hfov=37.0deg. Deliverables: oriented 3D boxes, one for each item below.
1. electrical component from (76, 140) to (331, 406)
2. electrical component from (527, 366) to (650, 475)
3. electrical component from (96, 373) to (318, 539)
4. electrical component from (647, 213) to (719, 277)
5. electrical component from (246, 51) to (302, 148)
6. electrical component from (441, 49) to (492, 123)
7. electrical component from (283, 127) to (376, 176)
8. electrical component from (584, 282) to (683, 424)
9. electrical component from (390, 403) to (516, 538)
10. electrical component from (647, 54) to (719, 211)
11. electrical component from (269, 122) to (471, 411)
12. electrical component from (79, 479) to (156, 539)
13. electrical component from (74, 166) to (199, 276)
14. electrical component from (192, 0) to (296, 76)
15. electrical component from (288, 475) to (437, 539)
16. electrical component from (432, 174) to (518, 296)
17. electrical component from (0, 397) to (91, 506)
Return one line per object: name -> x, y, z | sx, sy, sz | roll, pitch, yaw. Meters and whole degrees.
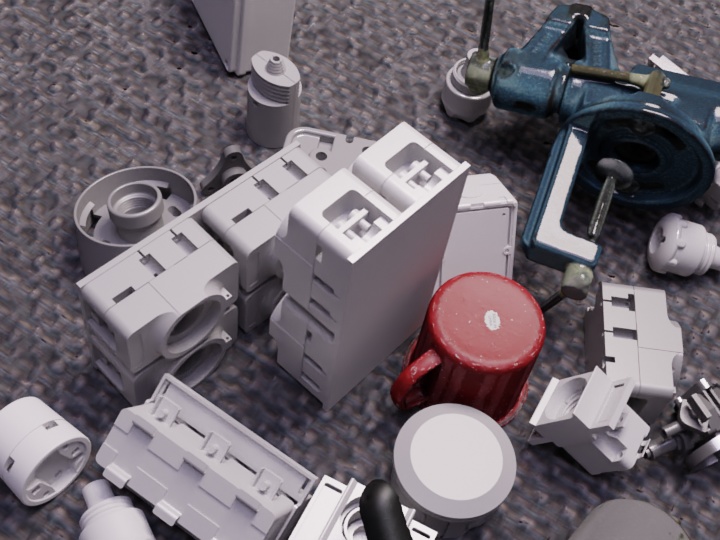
electrical component -> -0.096, 0.007, 0.745 | 0.186, 0.105, 0.060 | -37, 67, -27
electrical component -> 0.158, 0.105, 0.732 | 0.064, 0.081, 0.042 | 43, 58, -14
electrical component -> -0.100, 0.132, 0.677 | 0.121, 0.063, 0.078 | 32, 98, 15
electrical component -> 0.261, -0.015, 0.845 | 0.062, 0.048, 0.048 | 16, 55, -7
electrical component -> -0.069, -0.141, 0.864 | 0.043, 0.081, 0.043 | 3, 56, -5
electrical component -> 0.094, -0.159, 0.909 | 0.043, 0.062, 0.043 | 3, 55, -5
electrical component -> -0.015, -0.065, 0.833 | 0.095, 0.059, 0.053 | 12, 55, 1
electrical component -> 0.198, 0.060, 0.780 | 0.056, 0.050, 0.089 | 8, 55, -2
electrical component -> 0.059, 0.133, 0.712 | 0.080, 0.051, 0.080 | 3, 56, -5
electrical component -> 0.273, -0.112, 0.894 | 0.063, 0.078, 0.121 | -40, 68, -10
electrical component -> 0.000, 0.000, 0.713 | 0.060, 0.186, 0.105 | 40, 60, 18
electrical component -> -0.155, 0.161, 0.671 | 0.043, 0.043, 0.062 | -21, 59, -20
electrical component -> -0.162, -0.029, 0.801 | 0.099, 0.064, 0.099 | -2, 44, 2
electrical component -> -0.100, -0.242, 0.913 | 0.056, 0.108, 0.108 | -16, 59, -20
electrical component -> -0.016, 0.198, 0.651 | 0.079, 0.063, 0.121 | 25, 57, 10
electrical component -> 0.076, -0.019, 0.801 | 0.062, 0.096, 0.061 | -7, 30, -12
electrical component -> -0.209, 0.115, 0.689 | 0.047, 0.055, 0.055 | 37, 59, 21
